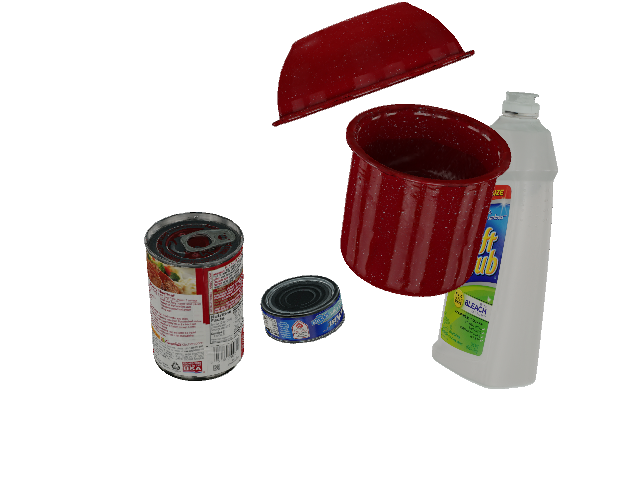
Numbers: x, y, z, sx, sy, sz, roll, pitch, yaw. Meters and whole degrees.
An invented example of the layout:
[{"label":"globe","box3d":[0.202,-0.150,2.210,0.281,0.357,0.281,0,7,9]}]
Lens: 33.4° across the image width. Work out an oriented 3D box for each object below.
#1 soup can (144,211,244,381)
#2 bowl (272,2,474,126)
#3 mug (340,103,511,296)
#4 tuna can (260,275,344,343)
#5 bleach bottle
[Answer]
[{"label":"soup can","box3d":[-0.088,0.040,0.758,0.068,0.102,0.068,1,32,-1]},{"label":"bowl","box3d":[0.031,-0.138,0.804,0.162,0.055,0.162,-20,7,2]},{"label":"mug","box3d":[0.062,-0.027,0.623,0.093,0.081,0.117,23,36,23]},{"label":"tuna can","box3d":[-0.019,0.071,1.116,0.086,0.034,0.086,-8,27,4]},{"label":"bleach bottle","box3d":[0.156,-0.004,0.932,0.068,0.251,0.103,-2,14,-28]}]
